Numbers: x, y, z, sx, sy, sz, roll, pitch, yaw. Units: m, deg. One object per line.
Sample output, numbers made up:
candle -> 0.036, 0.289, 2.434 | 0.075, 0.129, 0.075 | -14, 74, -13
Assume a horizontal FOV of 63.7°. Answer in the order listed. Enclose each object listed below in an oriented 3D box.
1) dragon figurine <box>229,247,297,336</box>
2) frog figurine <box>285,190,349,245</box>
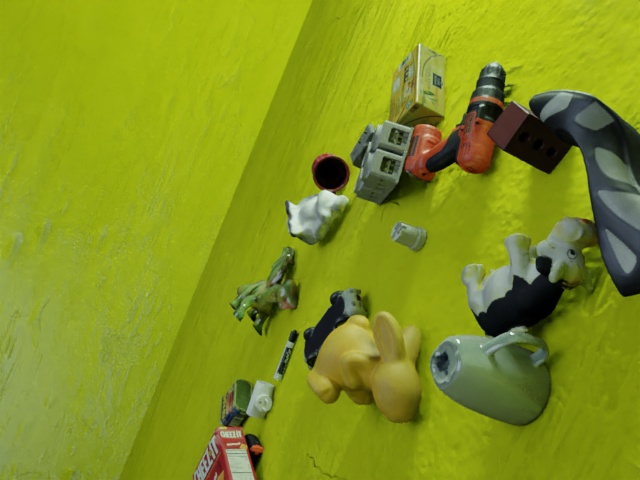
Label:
dragon figurine -> -0.145, 0.123, 1.466 | 0.243, 0.121, 0.415 | -50, 23, 1
frog figurine -> 0.004, -0.063, 1.260 | 0.158, 0.120, 0.140 | -20, 30, 17
